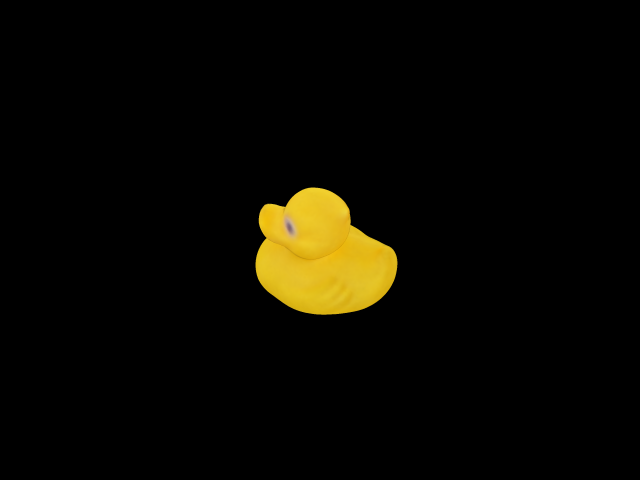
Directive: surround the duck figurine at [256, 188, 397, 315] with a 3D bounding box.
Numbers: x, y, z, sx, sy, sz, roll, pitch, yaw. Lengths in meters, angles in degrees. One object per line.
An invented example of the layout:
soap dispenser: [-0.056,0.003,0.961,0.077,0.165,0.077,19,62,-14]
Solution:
duck figurine: [0.004,0.001,0.400,0.104,0.086,0.077,10,54,8]
